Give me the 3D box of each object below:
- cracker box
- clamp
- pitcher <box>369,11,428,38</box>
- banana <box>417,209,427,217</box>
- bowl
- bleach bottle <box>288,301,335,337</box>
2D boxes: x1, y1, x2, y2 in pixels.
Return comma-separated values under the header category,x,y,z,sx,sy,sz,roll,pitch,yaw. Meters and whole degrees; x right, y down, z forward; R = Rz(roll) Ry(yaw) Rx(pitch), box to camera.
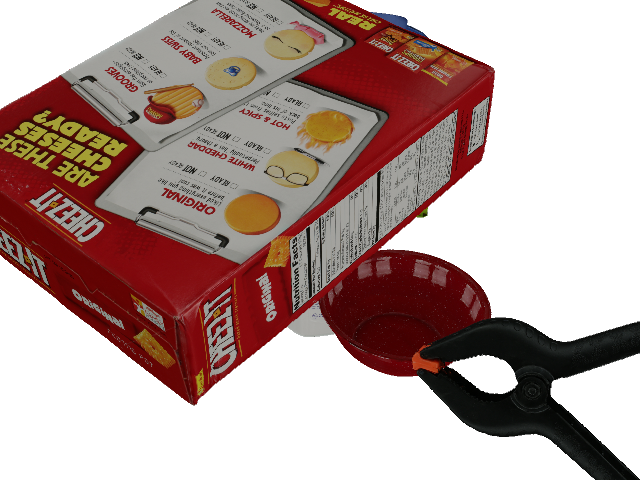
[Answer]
category,x,y,z,sx,sy,sz,roll,pitch,yaw
cracker box,-0.044,-0.042,0.526,0.164,0.072,0.213,32,55,29
clamp,0.146,0.106,0.700,0.172,0.120,0.039,3,-1,20
pitcher,0.032,-0.123,1.143,0.149,0.243,0.144,4,7,23
banana,0.020,-0.080,0.718,0.037,0.070,0.198,21,9,-35
bowl,0.077,0.077,1.008,0.162,0.055,0.162,3,37,-2
bleach bottle,0.010,-0.011,1.311,0.102,0.251,0.068,-7,21,-31
